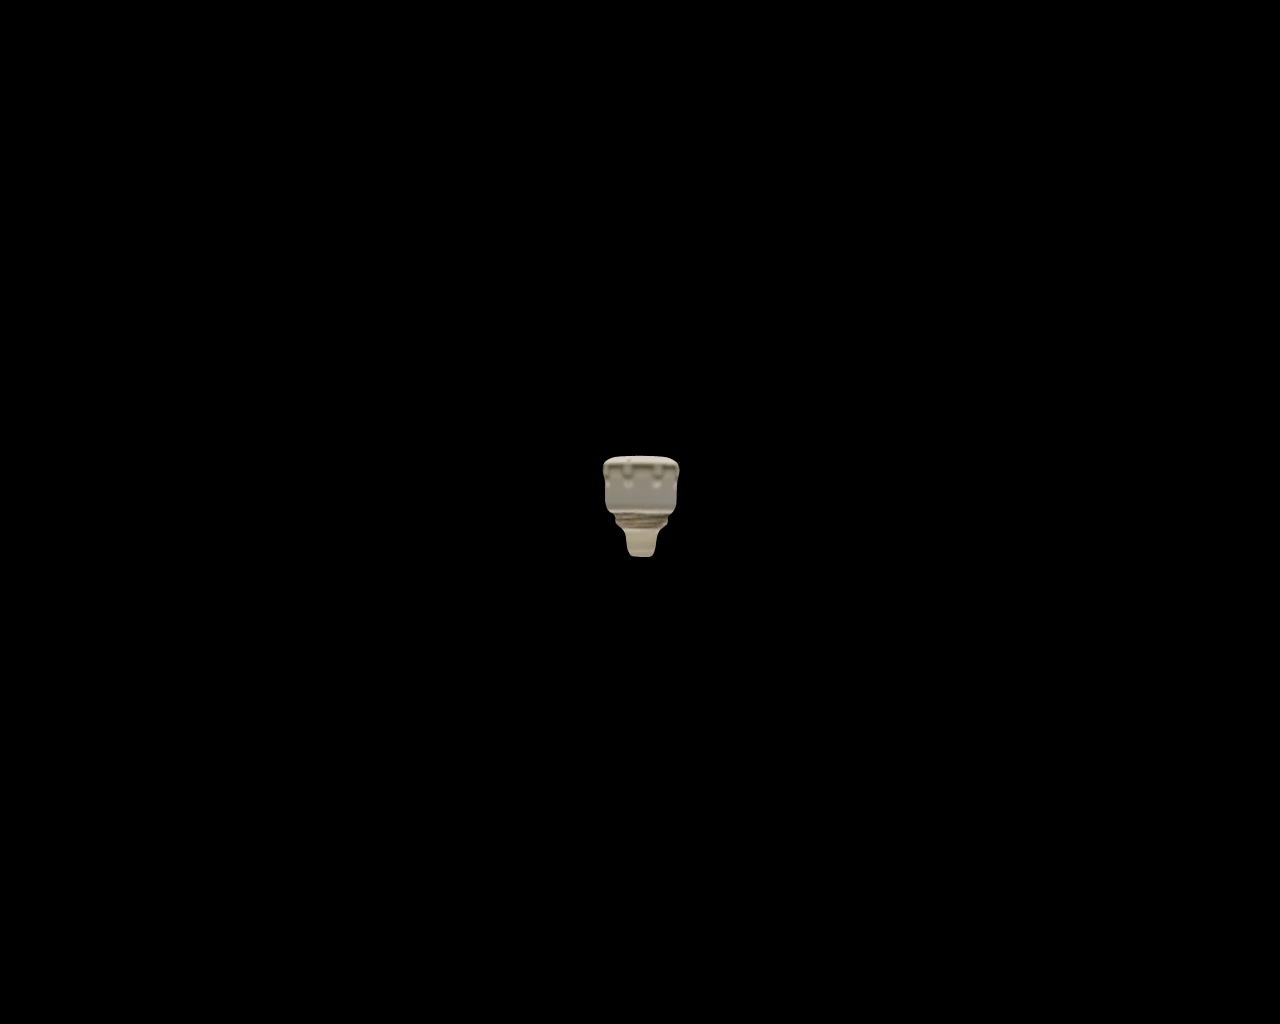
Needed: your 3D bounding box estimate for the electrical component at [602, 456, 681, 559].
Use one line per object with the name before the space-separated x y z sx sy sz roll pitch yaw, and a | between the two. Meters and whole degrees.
electrical component | 0.001 -0.003 0.650 0.048 0.062 0.048 0 0 0
